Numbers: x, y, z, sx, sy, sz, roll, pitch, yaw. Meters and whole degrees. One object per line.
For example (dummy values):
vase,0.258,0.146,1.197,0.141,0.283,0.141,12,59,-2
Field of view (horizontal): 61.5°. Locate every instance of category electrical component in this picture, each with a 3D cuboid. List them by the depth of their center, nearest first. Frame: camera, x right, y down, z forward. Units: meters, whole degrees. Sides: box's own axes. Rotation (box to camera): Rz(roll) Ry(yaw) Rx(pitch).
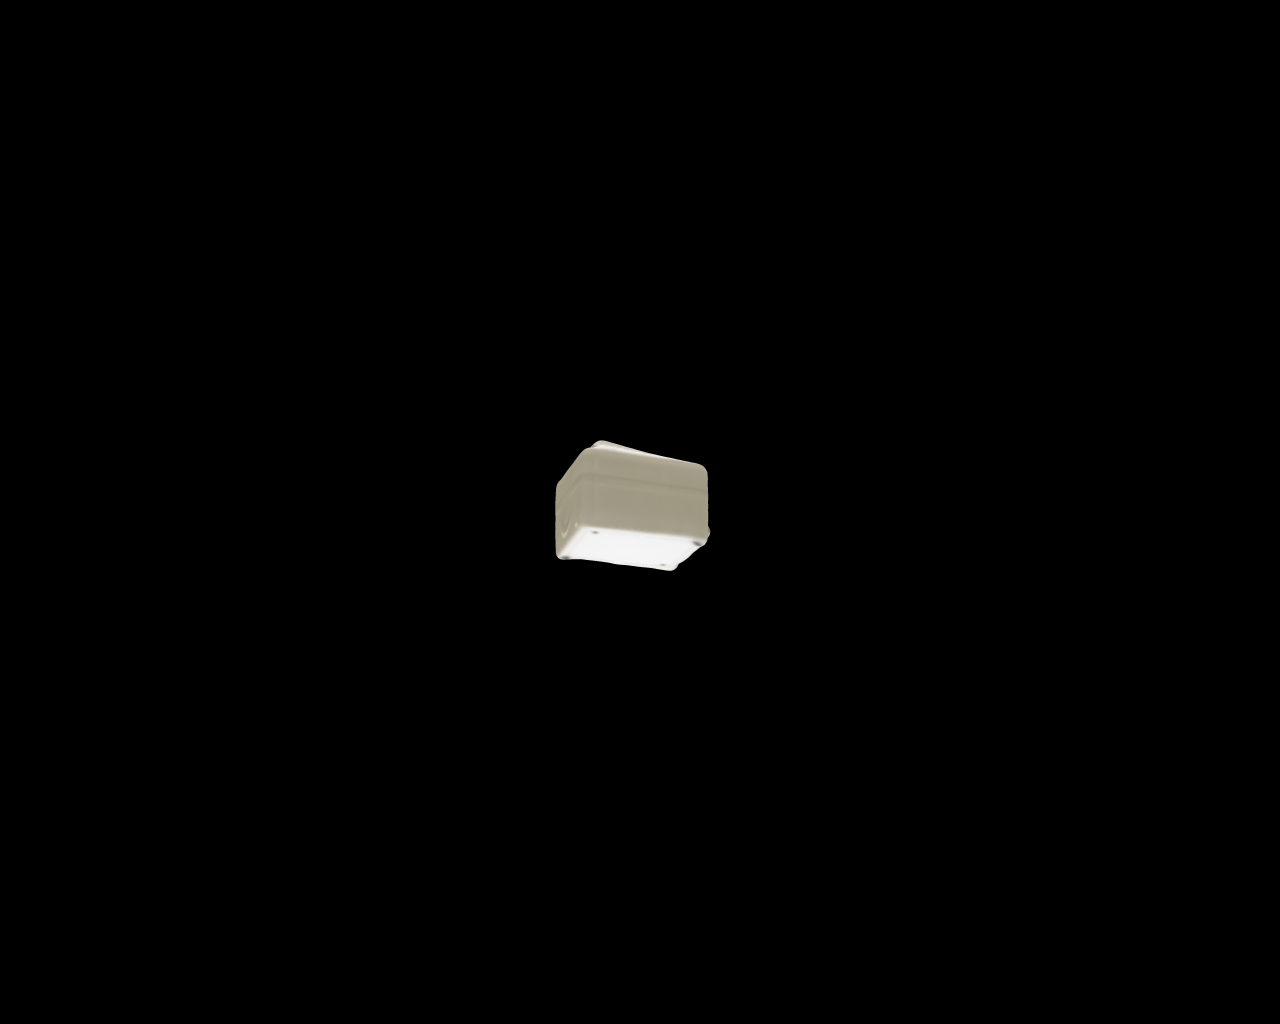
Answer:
electrical component,0.001,-0.003,0.650,0.096,0.061,0.061,8,-24,-18
